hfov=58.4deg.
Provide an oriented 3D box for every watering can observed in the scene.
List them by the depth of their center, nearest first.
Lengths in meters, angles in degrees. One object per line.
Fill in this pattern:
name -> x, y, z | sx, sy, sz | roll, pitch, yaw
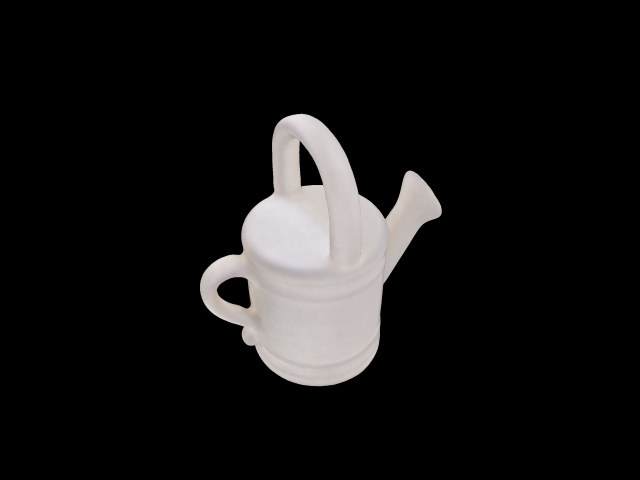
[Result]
watering can -> 0.003, 0.000, 0.401 | 0.100, 0.194, 0.173 | 30, 49, 30
